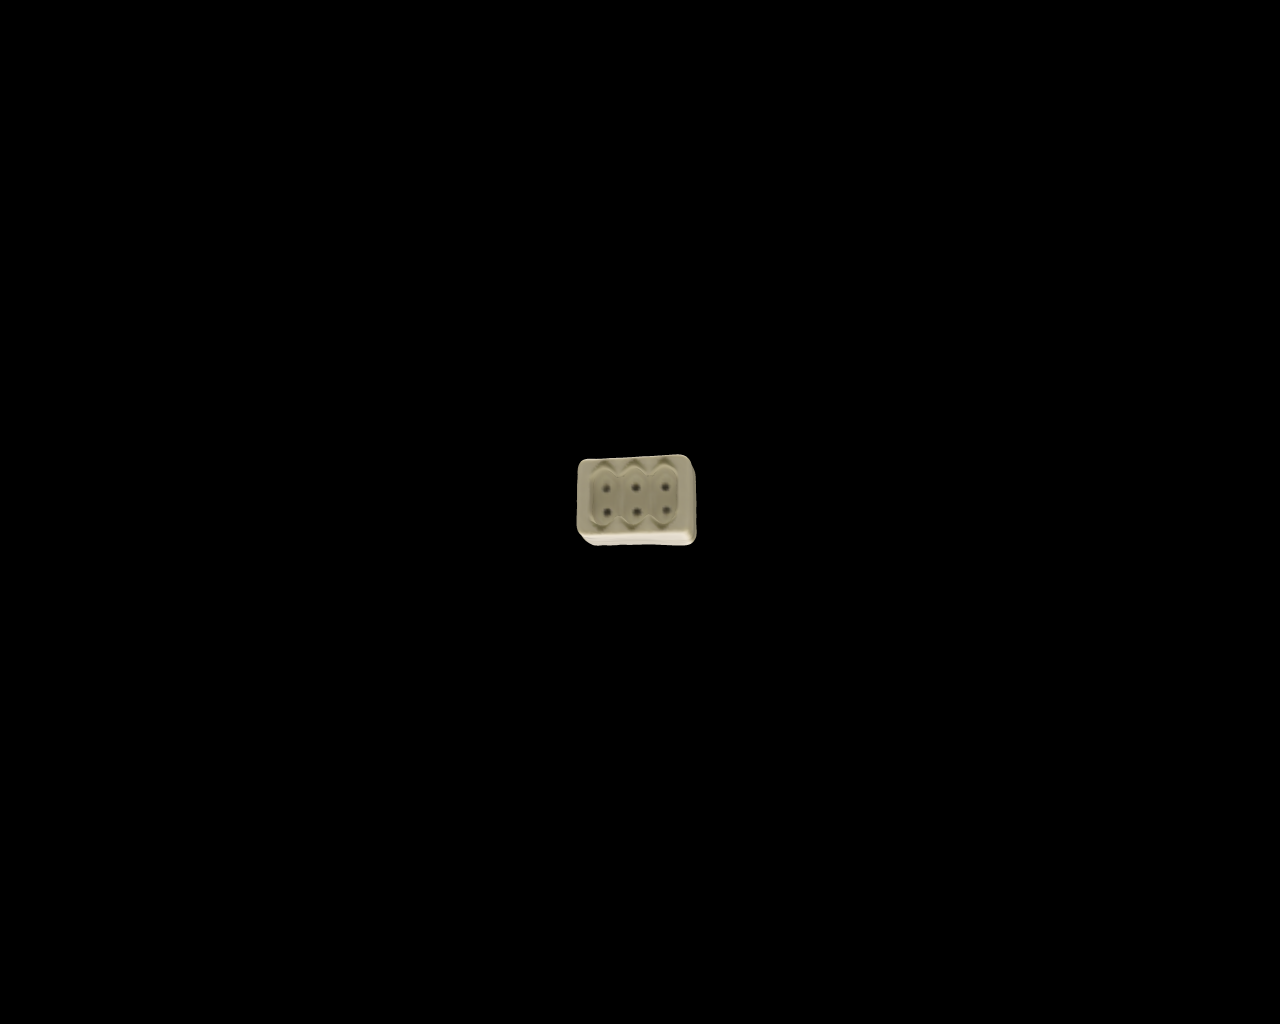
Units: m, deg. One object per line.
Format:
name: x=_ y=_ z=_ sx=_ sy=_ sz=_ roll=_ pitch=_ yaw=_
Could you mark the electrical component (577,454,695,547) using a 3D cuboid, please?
electrical component: x=0.001 y=-0.003 z=0.650 sx=0.066 sy=0.047 sz=0.076 roll=-1 pitch=-11 yaw=7
